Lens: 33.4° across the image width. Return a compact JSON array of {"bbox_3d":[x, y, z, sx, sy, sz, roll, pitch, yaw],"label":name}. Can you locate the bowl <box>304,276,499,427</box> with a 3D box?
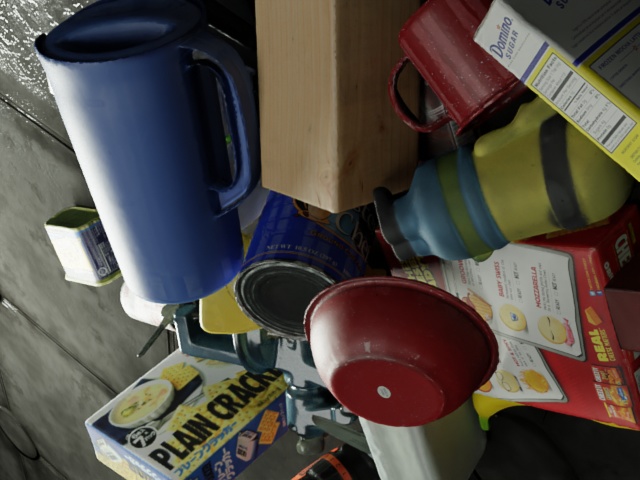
[{"bbox_3d":[0.059,0.101,0.851,0.162,0.055,0.162,11,138,10],"label":"bowl"}]

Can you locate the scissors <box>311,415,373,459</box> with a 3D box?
[{"bbox_3d":[0.056,0.226,1.052,0.016,0.201,0.096,23,98,52],"label":"scissors"}]

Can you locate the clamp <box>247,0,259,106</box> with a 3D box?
[{"bbox_3d":[-0.020,-0.169,0.888,0.120,0.039,0.171,27,140,34],"label":"clamp"}]

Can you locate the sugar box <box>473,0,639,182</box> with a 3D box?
[{"bbox_3d":[0.190,-0.099,0.657,0.176,0.093,0.048,43,145,14],"label":"sugar box"}]

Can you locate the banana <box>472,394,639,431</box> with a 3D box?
[{"bbox_3d":[0.196,0.136,0.931,0.069,0.037,0.198,44,152,-22],"label":"banana"}]

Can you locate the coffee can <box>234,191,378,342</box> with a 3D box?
[{"bbox_3d":[-0.006,0.001,0.916,0.103,0.140,0.103,10,139,9],"label":"coffee can"}]

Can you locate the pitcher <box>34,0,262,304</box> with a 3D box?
[{"bbox_3d":[-0.126,-0.068,0.868,0.149,0.145,0.243,-120,16,-55],"label":"pitcher"}]

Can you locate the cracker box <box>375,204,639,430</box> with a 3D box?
[{"bbox_3d":[0.164,0.050,0.851,0.214,0.072,0.164,6,126,48],"label":"cracker box"}]

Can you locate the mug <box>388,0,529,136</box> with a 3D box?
[{"bbox_3d":[0.098,-0.124,0.733,0.117,0.093,0.081,-38,85,18],"label":"mug"}]

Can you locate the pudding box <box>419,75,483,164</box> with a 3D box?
[{"bbox_3d":[0.071,-0.100,0.846,0.114,0.039,0.090,4,122,47],"label":"pudding box"}]

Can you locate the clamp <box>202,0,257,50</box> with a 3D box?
[{"bbox_3d":[-0.142,-0.222,0.931,0.165,0.036,0.210,-16,80,21],"label":"clamp"}]

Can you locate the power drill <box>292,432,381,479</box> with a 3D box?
[{"bbox_3d":[0.014,0.260,1.146,0.057,0.184,0.188,58,157,10],"label":"power drill"}]

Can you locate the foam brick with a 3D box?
[{"bbox_3d":[0.243,0.037,0.738,0.051,0.078,0.053,6,126,50],"label":"foam brick"}]

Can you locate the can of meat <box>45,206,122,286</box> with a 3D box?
[{"bbox_3d":[-0.303,0.007,1.380,0.102,0.057,0.084,7,125,46],"label":"can of meat"}]

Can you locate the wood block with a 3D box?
[{"bbox_3d":[0.014,-0.137,0.783,0.091,0.090,0.206,21,121,44],"label":"wood block"}]

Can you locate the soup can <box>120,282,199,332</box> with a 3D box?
[{"bbox_3d":[-0.187,0.072,1.294,0.102,0.068,0.068,10,129,46],"label":"soup can"}]

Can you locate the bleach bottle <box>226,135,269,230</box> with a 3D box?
[{"bbox_3d":[-0.145,-0.068,1.076,0.251,0.102,0.068,7,135,46],"label":"bleach bottle"}]

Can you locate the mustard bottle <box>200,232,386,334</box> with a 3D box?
[{"bbox_3d":[-0.014,0.044,1.000,0.058,0.191,0.096,106,167,-83],"label":"mustard bottle"}]
